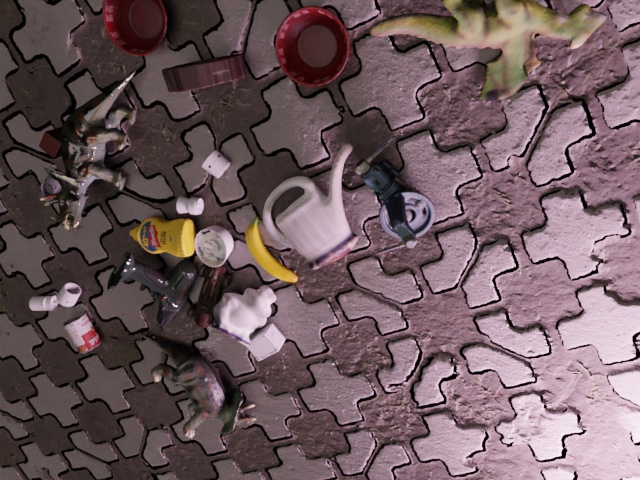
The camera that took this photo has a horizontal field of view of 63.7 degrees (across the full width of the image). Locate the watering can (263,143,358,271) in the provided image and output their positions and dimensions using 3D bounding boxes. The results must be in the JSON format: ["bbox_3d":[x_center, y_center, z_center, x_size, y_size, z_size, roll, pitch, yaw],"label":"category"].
[{"bbox_3d":[0.004,-0.059,1.181,0.342,0.223,0.106,-32,9,42],"label":"watering can"}]

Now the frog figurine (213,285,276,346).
[{"bbox_3d":[-0.197,0.179,1.353,0.137,0.161,0.122,35,-11,-11],"label":"frog figurine"}]

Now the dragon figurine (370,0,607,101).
[{"bbox_3d":[0.326,-0.383,1.003,0.408,0.239,0.125,-15,24,21],"label":"dragon figurine"}]
